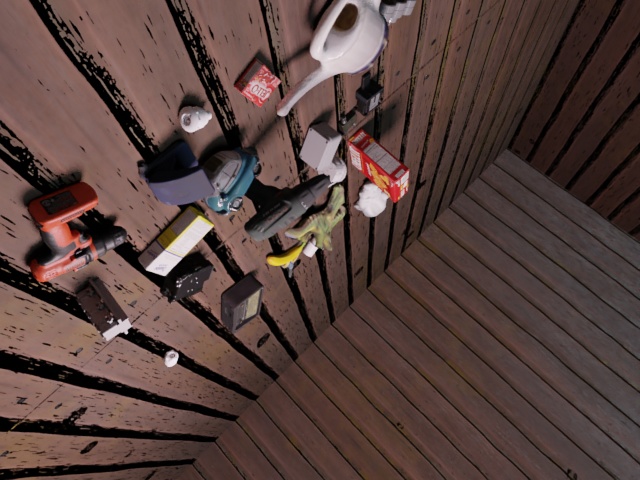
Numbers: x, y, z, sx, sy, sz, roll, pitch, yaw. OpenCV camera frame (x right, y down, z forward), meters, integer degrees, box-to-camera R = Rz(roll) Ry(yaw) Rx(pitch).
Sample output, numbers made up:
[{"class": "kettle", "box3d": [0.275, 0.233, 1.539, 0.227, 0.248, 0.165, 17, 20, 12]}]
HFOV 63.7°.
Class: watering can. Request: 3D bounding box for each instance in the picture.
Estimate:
[{"class": "watering can", "box3d": [0.037, -0.415, 1.132, 0.343, 0.105, 0.225, -56, 161, 19]}]

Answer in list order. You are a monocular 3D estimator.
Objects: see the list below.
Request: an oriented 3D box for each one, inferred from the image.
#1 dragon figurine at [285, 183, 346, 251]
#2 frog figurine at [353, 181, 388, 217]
[{"class": "dragon figurine", "box3d": [0.005, -0.090, 1.789, 0.243, 0.123, 0.408, -66, 163, -1]}, {"class": "frog figurine", "box3d": [0.211, -0.167, 2.017, 0.138, 0.124, 0.156, -18, 162, -21]}]
